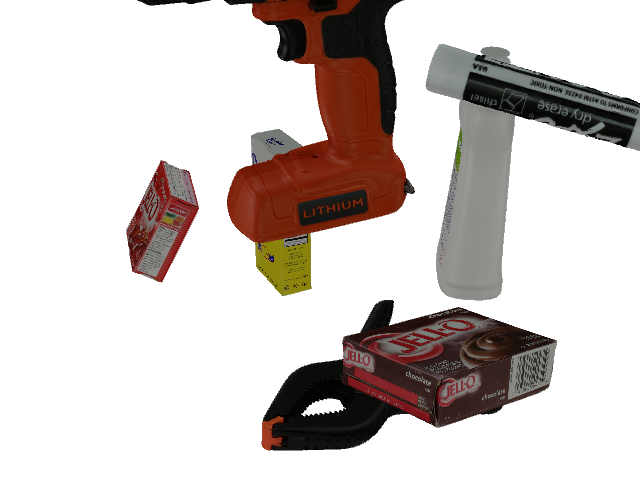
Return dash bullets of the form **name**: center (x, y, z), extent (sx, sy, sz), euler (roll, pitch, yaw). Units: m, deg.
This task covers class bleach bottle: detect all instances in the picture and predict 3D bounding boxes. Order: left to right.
- **bleach bottle**: center (0.162, -0.069, 1.080), extent (0.068, 0.251, 0.102), euler (2, 32, -1)

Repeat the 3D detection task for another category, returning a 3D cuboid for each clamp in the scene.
- **clamp**: center (0.045, 0.133, 0.920), extent (0.209, 0.036, 0.165), euler (-26, 43, -36)

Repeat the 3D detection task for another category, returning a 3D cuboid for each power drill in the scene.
- **power drill**: center (-0.015, -0.092, 0.574), extent (0.184, 0.188, 0.057), euler (-12, 38, -18)

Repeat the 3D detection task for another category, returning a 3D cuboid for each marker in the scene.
- **marker**: center (0.100, -0.049, 0.402), extent (0.121, 0.020, 0.020), euler (18, 4, 11)

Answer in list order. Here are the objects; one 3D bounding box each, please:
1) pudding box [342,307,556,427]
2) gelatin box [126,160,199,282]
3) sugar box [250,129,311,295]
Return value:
- **pudding box**: center (0.084, 0.080, 0.699), extent (0.113, 0.039, 0.090), euler (-8, 18, -39)
- **gelatin box**: center (-0.134, -0.018, 0.893), extent (0.030, 0.073, 0.089), euler (23, 17, -22)
- **sugar box**: center (-0.047, -0.034, 1.259), extent (0.048, 0.176, 0.093), euler (-13, 26, -21)
